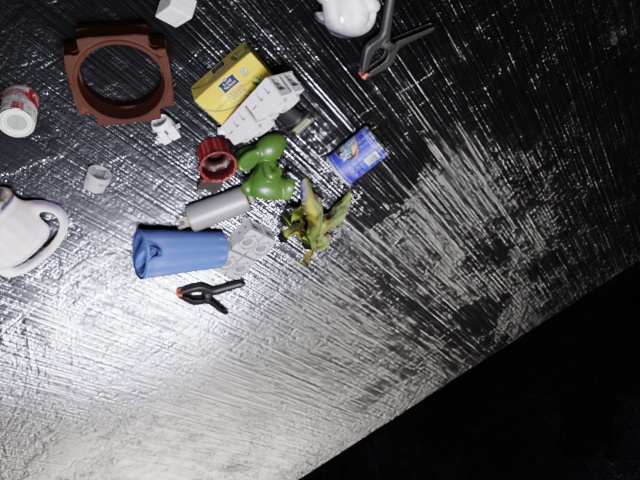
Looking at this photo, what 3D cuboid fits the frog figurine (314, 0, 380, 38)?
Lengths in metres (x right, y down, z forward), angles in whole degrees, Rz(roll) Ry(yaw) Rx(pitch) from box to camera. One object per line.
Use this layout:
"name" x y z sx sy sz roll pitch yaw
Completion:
"frog figurine" 0.067 -0.523 1.107 0.137 0.126 0.156 15 139 -11

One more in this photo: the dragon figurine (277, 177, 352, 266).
"dragon figurine" 0.005 -0.076 1.514 0.246 0.123 0.400 -38 158 -35

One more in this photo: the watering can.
"watering can" -0.770 0.017 1.208 0.351 0.105 0.219 -43 137 -18
